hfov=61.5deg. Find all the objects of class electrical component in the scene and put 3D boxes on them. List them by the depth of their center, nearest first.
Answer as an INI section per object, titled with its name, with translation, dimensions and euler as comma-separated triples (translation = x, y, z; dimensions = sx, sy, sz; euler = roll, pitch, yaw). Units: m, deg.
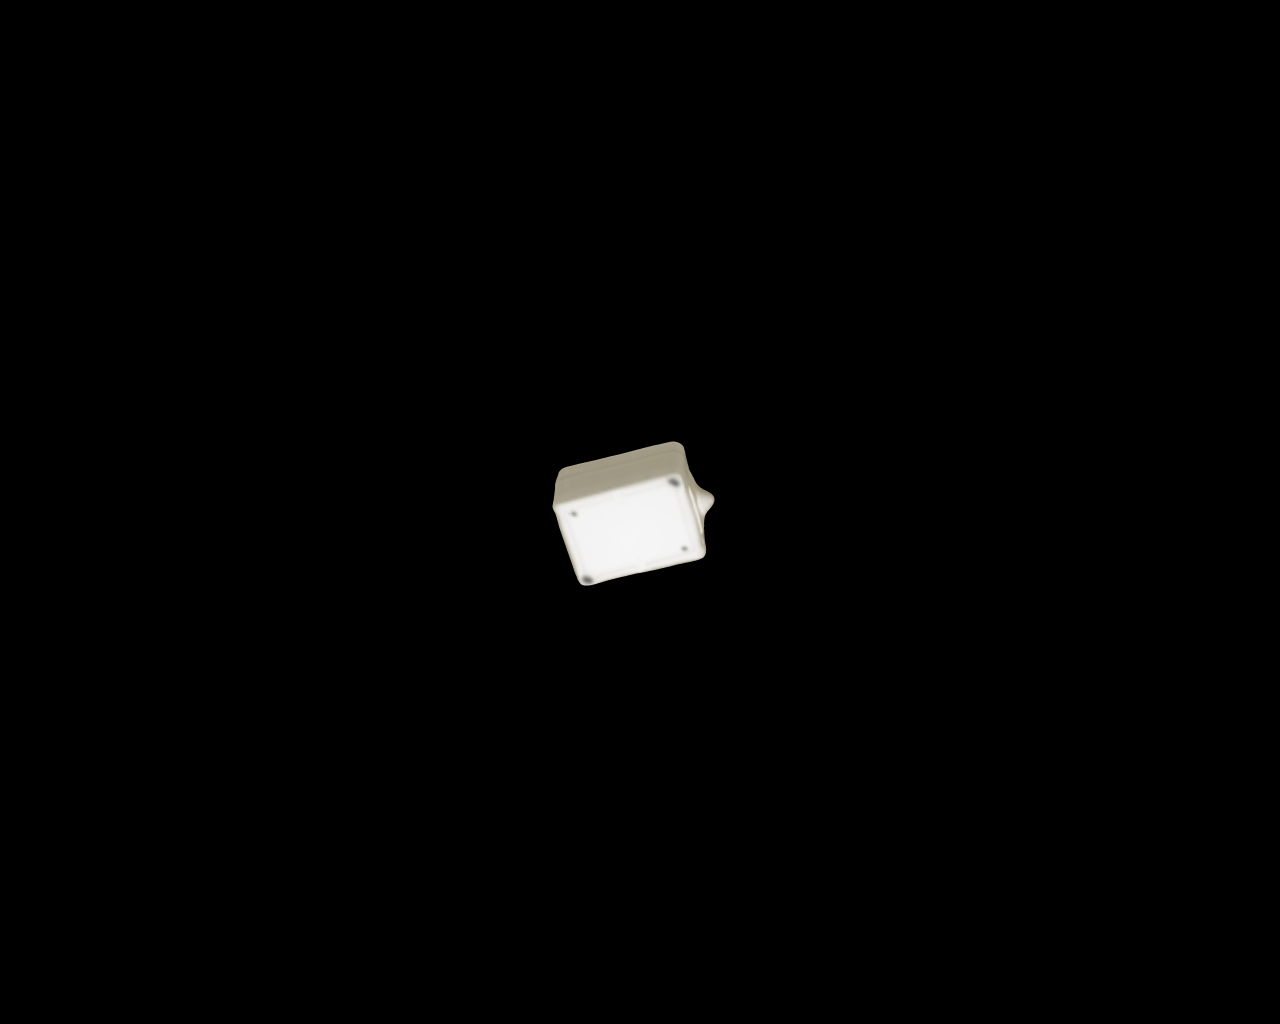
[electrical component]
translation = 0.001, -0.003, 0.650
dimensions = 0.096, 0.061, 0.061
euler = -14, 26, 7
